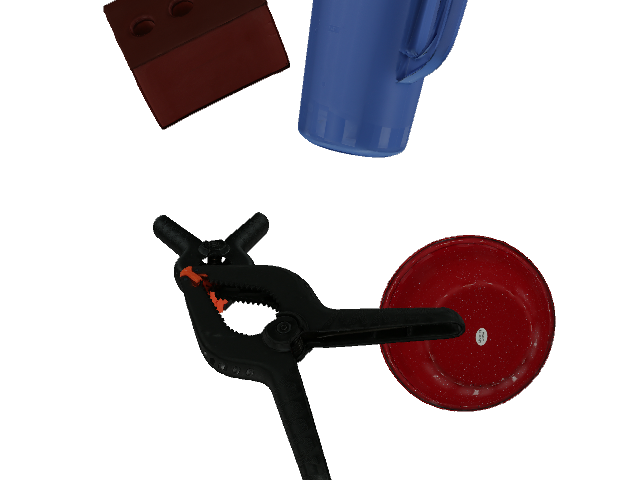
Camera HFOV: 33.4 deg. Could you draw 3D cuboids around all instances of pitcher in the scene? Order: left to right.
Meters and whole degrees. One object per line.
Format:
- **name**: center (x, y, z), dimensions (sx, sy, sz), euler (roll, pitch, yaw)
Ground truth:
- **pitcher**: center (0.057, -0.203, 0.994), dimensions (0.145, 0.243, 0.149), euler (11, 17, 3)

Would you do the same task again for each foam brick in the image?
- **foam brick**: center (-0.064, -0.106, 0.558), dimensions (0.078, 0.053, 0.051), euler (-27, -32, -1)

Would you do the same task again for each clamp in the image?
- **clamp**: center (-0.097, 0.015, 1.066), dimensions (0.120, 0.039, 0.171), euler (-11, 33, -12)
- **clamp**: center (-0.013, 0.068, 0.768), dimensions (0.210, 0.164, 0.036), euler (35, -25, 31)

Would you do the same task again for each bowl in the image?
- **bowl**: center (0.133, 0.078, 0.931), dimensions (0.162, 0.162, 0.055), euler (0, 6, -4)
